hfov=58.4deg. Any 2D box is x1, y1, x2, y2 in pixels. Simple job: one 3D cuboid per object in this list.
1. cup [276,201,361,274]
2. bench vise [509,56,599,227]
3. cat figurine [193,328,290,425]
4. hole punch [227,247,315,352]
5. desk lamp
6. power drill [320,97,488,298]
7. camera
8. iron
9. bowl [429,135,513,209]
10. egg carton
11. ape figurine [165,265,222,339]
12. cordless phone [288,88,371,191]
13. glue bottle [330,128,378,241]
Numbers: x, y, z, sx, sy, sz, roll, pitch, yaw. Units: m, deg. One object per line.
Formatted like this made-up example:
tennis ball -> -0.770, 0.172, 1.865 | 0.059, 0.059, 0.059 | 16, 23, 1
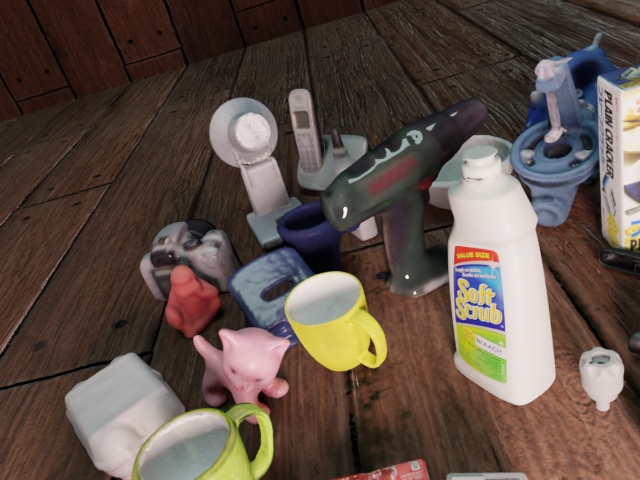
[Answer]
cup -> 0.007, 0.003, 0.809 | 0.117, 0.095, 0.091 | -10, 31, 15
bench vise -> 0.320, -0.156, 0.779 | 0.121, 0.220, 0.207 | -4, 32, 23
cat figurine -> -0.087, 0.132, 0.621 | 0.127, 0.118, 0.067 | 6, 38, 36
hole punch -> -0.048, 0.073, 0.725 | 0.109, 0.091, 0.100 | -30, 32, -19
desk lamp -> -0.101, -0.126, 0.963 | 0.118, 0.214, 0.202 | -23, 30, -9
power drill -> 0.120, -0.043, 0.709 | 0.230, 0.209, 0.075 | -25, 30, -12
camera -> -0.194, 0.013, 0.895 | 0.143, 0.101, 0.137 | -9, 31, 15
iron -> 0.401, -0.232, 0.940 | 0.259, 0.142, 0.118 | -34, 34, -26
bowl -> 0.216, -0.094, 0.878 | 0.167, 0.075, 0.167 | -13, 30, 8
egg carton -> -0.216, 0.192, 0.639 | 0.107, 0.069, 0.149 | -35, 34, -27
ape figurine -> -0.180, 0.077, 0.790 | 0.078, 0.092, 0.076 | -19, 30, -1
cordless phone -> 0.012, -0.179, 1.020 | 0.147, 0.185, 0.094 | 4, 37, 34
glue bottle -> 0.043, -0.087, 0.860 | 0.037, 0.173, 0.078 | -25, 30, -11
